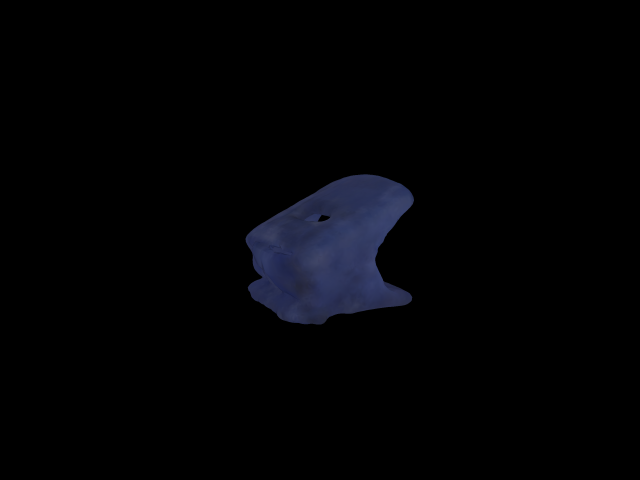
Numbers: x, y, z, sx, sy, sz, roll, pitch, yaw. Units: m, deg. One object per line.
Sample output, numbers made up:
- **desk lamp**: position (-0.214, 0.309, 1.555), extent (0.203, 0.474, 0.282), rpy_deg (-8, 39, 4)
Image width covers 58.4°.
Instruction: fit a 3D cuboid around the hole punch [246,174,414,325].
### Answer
- **hole punch**: position (0.004, 0.001, 0.400), extent (0.101, 0.091, 0.108), rpy_deg (-5, 11, -28)
